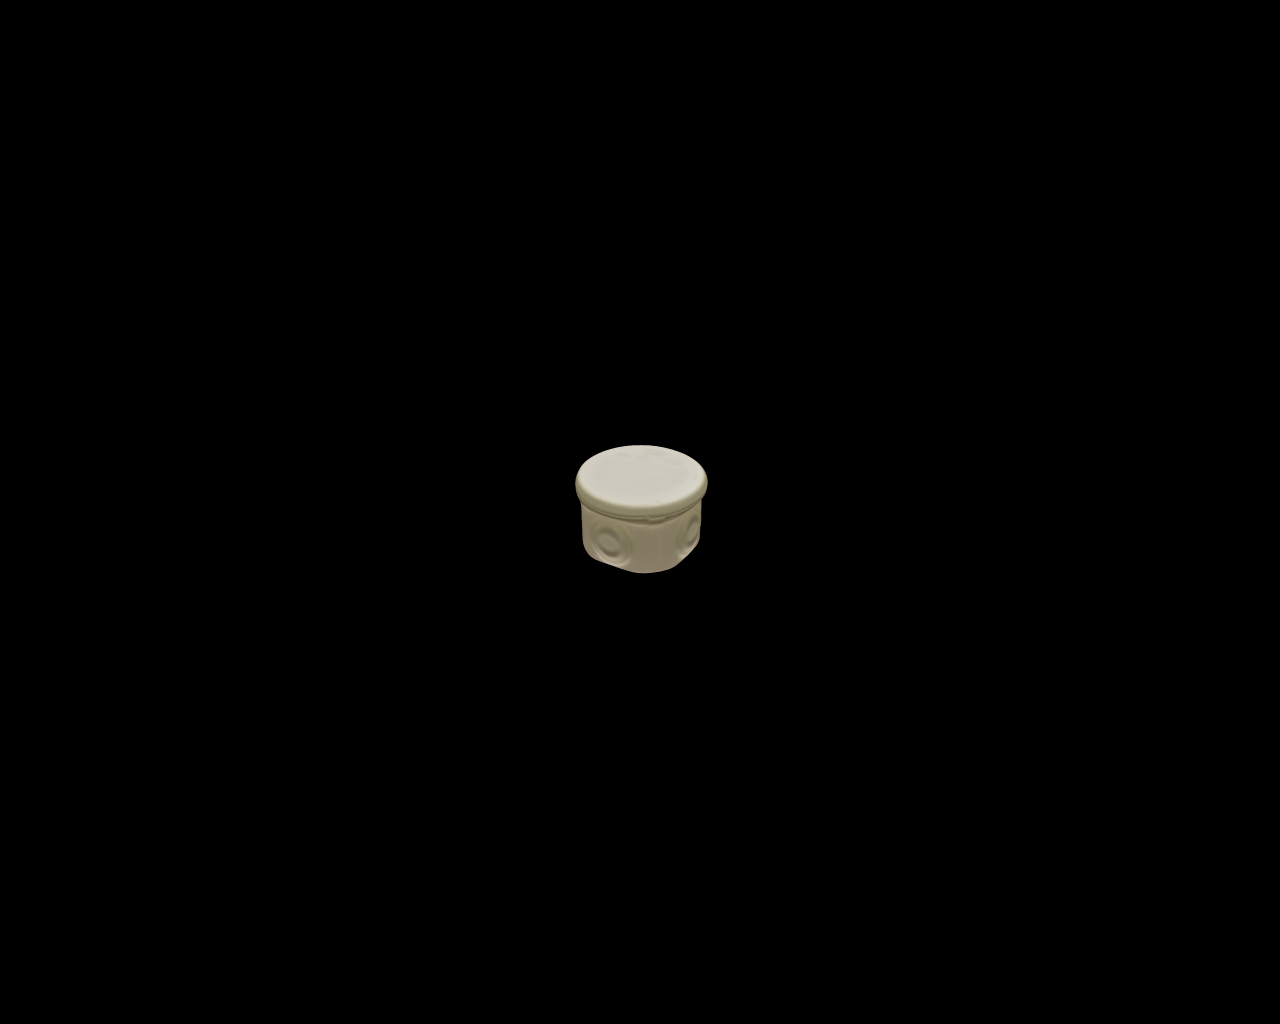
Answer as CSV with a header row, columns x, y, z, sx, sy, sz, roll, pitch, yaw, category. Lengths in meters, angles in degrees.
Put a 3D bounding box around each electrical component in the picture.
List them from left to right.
x,y,z,sx,sy,sz,roll,pitch,yaw,category
0.001,-0.003,0.650,0.080,0.050,0.080,0,31,0,electrical component
